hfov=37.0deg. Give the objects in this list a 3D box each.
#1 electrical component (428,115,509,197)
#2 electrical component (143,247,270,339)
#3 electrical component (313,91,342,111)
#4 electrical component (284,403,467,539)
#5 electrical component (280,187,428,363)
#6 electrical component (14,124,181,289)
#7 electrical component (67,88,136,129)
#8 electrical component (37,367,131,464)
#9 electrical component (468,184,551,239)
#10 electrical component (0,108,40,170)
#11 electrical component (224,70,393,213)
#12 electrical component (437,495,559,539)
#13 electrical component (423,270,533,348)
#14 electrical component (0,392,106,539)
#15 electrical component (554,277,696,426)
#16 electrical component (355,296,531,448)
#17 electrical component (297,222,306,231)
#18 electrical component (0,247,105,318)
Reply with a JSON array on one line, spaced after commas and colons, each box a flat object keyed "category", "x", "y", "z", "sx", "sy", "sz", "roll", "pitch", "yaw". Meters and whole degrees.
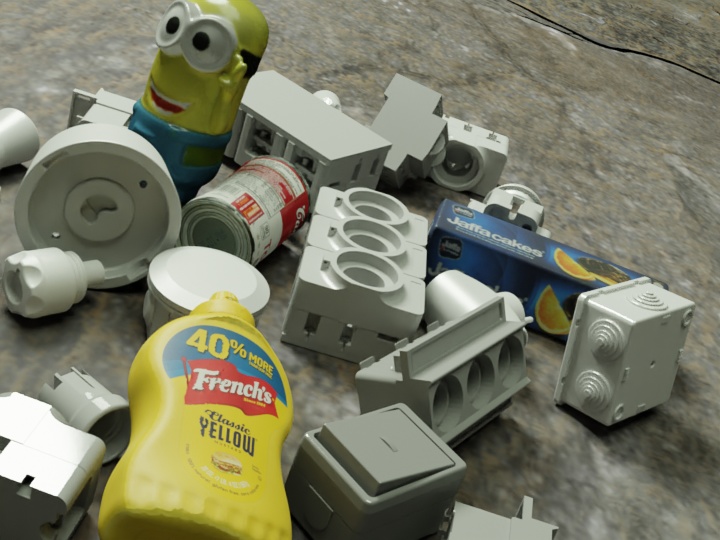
[{"category": "electrical component", "x": 0.098, "y": -0.114, "z": 1.066, "sx": 0.089, "sy": 0.050, "sz": 0.055, "roll": 20, "pitch": 29, "yaw": 0}, {"category": "electrical component", "x": -0.104, "y": 0.023, "z": 0.715, "sx": 0.080, "sy": 0.051, "sz": 0.080, "roll": 15, "pitch": 30, "yaw": -9}, {"category": "electrical component", "x": -0.036, "y": -0.166, "z": 1.092, "sx": 0.035, "sy": 0.035, "sz": 0.061, "roll": 13, "pitch": 27, "yaw": -11}, {"category": "electrical component", "x": 0.014, "y": 0.118, "z": 0.616, "sx": 0.096, "sy": 0.061, "sz": 0.062, "roll": -11, "pitch": 41, "yaw": -42}, {"category": "electrical component", "x": 0.000, "y": 0.000, "z": 0.805, "sx": 0.089, "sy": 0.061, "sz": 0.150, "roll": 17, "pitch": 29, "yaw": -5}, {"category": "electrical component", "x": -0.179, "y": -0.048, "z": 0.739, "sx": 0.108, "sy": 0.108, "sz": 0.060, "roll": 9, "pitch": 24, "yaw": -17}, {"category": "electrical component", "x": -0.207, "y": -0.115, "z": 0.896, "sx": 0.081, "sy": 0.042, "sz": 0.063, "roll": 17, "pitch": 31, "yaw": -3}, {"category": "electrical component", "x": -0.153, "y": 0.081, "z": 0.602, "sx": 0.046, "sy": 0.040, "sz": 0.040, "roll": 33, "pitch": 32, "yaw": 33}, {"category": "electrical component", "x": 0.133, "y": -0.043, "z": 0.962, "sx": 0.078, "sy": 0.058, "sz": 0.057, "roll": 23, "pitch": 32, "yaw": 6}, {"category": "electrical component", "x": -0.281, "y": -0.092, "z": 0.815, "sx": 0.044, "sy": 0.044, "sz": 0.065, "roll": 26, "pitch": 35, "yaw": 11}, {"category": "electrical component", "x": -0.062, "y": -0.113, "z": 0.958, "sx": 0.150, "sy": 0.061, "sz": 0.089, "roll": 35, "pitch": 33, "yaw": 25}, {"category": "electrical component", "x": 0.073, "y": 0.163, "z": 0.596, "sx": 0.064, "sy": 0.042, "sz": 0.081, "roll": 17, "pitch": 29, "yaw": 3}, {"category": "electrical component", "x": 0.098, "y": 0.038, "z": 0.817, "sx": 0.079, "sy": 0.044, "sz": 0.077, "roll": -8, "pitch": 39, "yaw": -39}, {"category": "electrical component", "x": -0.181, "y": 0.100, "z": 0.541, "sx": 0.089, "sy": 0.050, "sz": 0.055, "roll": 20, "pitch": 30, "yaw": 1}, {"category": "electrical component", "x": 0.195, "y": 0.059, "z": 0.786, "sx": 0.100, "sy": 0.099, "sz": 0.048, "roll": -11, "pitch": 29, "yaw": -42}, {"category": "electrical component", "x": 0.055, "y": 0.071, "z": 0.710, "sx": 0.063, "sy": 0.078, "sz": 0.121, "roll": 3, "pitch": 17, "yaw": 36}, {"category": "electrical component", "x": -0.064, "y": -0.054, "z": 0.887, "sx": 0.035, "sy": 0.035, "sz": 0.061, "roll": -5, "pitch": 40, "yaw": -37}, {"category": "electrical component", "x": -0.196, "y": 0.006, "z": 0.697, "sx": 0.062, "sy": 0.043, "sz": 0.043, "roll": -12, "pitch": 42, "yaw": -45}]
